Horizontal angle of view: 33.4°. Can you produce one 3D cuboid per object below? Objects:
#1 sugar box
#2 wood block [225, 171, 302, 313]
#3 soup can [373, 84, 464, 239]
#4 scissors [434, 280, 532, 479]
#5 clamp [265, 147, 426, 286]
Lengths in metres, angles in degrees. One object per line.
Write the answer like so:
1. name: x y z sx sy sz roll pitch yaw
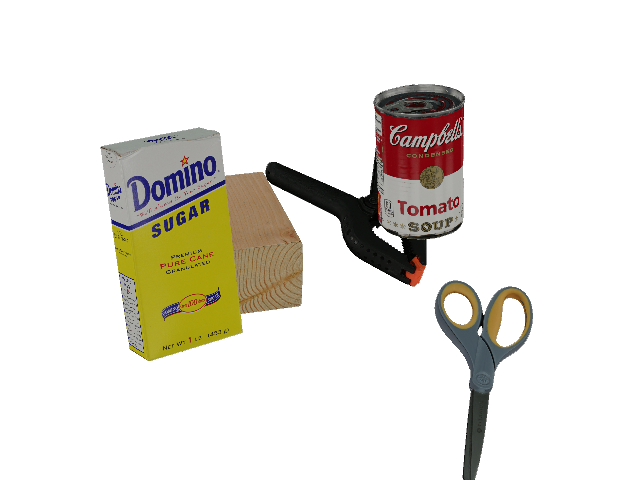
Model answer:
1. sugar box: -0.121 0.002 0.882 0.093 0.176 0.048 -16 21 -31
2. wood block: -0.091 -0.001 1.337 0.090 0.090 0.206 -7 29 -14
3. soup can: 0.076 -0.060 0.816 0.068 0.102 0.068 -3 26 1
4. scissors: 0.121 0.107 0.904 0.096 0.201 0.016 26 -38 10
5. clamp: 0.044 -0.033 1.177 0.164 0.210 0.036 -13 -36 -21
